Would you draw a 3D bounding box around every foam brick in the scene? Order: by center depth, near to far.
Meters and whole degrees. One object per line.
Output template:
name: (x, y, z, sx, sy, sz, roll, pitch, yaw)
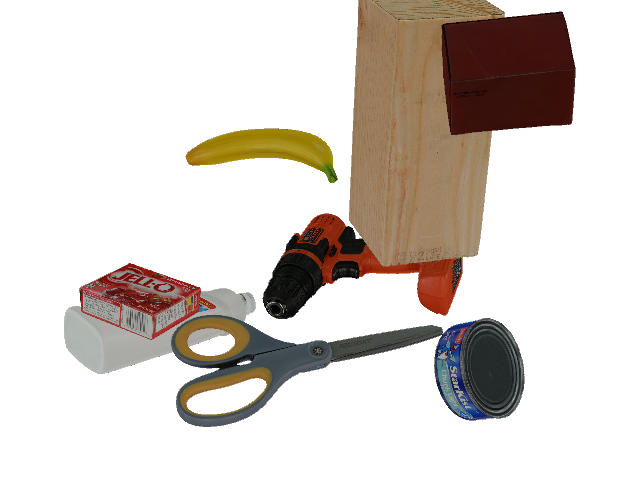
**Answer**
foam brick: (0.117, -0.105, 0.671, 0.078, 0.051, 0.053, -4, -35, 5)

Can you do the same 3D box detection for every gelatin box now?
gelatin box: (-0.170, 0.055, 1.005, 0.089, 0.030, 0.073, 18, 26, 26)

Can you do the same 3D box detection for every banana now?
banana: (-0.067, -0.112, 1.320, 0.198, 0.037, 0.069, 6, 38, 16)

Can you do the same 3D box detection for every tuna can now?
tuna can: (0.137, 0.112, 0.919, 0.085, 0.086, 0.034, 0, -12, -45)

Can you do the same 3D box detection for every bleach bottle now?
bleach bottle: (-0.197, 0.104, 1.387, 0.250, 0.068, 0.103, -13, 28, -39)

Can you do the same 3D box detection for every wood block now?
wood block: (0.082, -0.093, 0.867, 0.090, 0.206, 0.091, -6, 29, -15)

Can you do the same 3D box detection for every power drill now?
power drill: (0.047, 0.032, 1.118, 0.188, 0.057, 0.184, 6, 31, 17)

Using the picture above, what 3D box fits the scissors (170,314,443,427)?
scissors: (-0.019, 0.071, 0.768, 0.201, 0.096, 0.016, -23, -34, -24)
